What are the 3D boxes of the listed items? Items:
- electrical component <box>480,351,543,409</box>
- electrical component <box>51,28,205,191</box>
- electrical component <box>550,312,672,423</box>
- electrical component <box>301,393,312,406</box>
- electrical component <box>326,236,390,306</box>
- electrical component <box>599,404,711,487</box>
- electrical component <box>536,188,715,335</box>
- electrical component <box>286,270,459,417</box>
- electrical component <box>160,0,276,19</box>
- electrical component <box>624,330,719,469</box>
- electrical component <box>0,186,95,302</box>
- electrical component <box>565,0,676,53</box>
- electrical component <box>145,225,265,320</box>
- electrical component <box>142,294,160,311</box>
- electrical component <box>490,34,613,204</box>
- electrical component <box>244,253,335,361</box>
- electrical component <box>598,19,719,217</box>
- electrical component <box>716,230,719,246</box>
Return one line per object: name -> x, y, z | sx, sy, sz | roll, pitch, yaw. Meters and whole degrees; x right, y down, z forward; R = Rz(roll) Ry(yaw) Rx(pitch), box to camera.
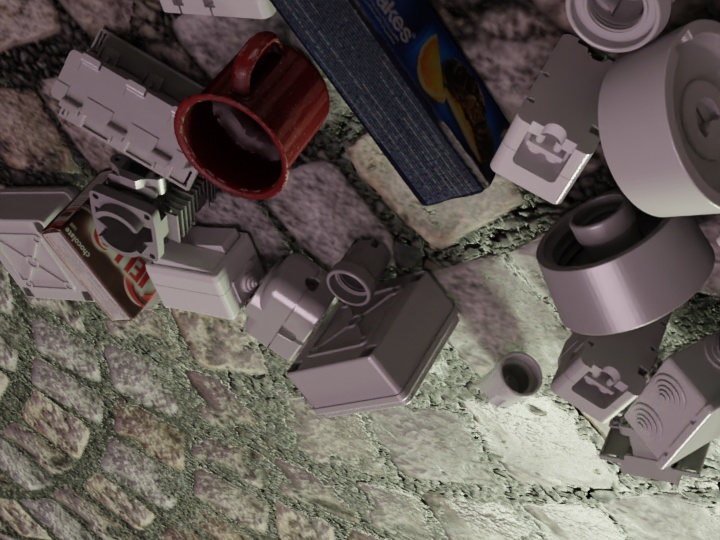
electrical component -> 0.126, 0.094, 0.903 | 0.040, 0.040, 0.046 | 34, 149, -2
electrical component -> -0.173, -0.125, 0.840 | 0.121, 0.063, 0.078 | 30, 102, 3
electrical component -> 0.181, 0.059, 0.781 | 0.050, 0.089, 0.055 | 32, 143, 1
electrical component -> -0.037, 0.111, 1.040 | 0.040, 0.040, 0.046 | 29, 149, 4
electrical component -> 0.000, 0.000, 0.881 | 0.040, 0.046, 0.040 | 20, 141, 17
electrical component -> 0.236, 0.135, 0.866 | 0.081, 0.042, 0.063 | 6, 134, 30
electrical component -> 0.167, -0.015, 0.698 | 0.108, 0.108, 0.060 | -11, 119, 43
electrical component -> 0.011, 0.062, 0.891 | 0.109, 0.108, 0.056 | -16, 119, 45
electrical component -> -0.093, -0.206, 0.713 | 0.089, 0.050, 0.055 | 11, 138, 27
electrical component -> 0.244, 0.085, 0.760 | 0.048, 0.100, 0.099 | 54, 151, 26
electrical component -> -0.308, -0.026, 1.065 | 0.109, 0.056, 0.108 | 2, 134, 34
electrical component -> 0.147, -0.157, 0.590 | 0.058, 0.057, 0.078 | 39, 143, -9
electrical component -> -0.134, -0.001, 0.963 | 0.096, 0.061, 0.061 | 9, 137, 28
electrical component -> -0.228, -0.003, 1.044 | 0.043, 0.043, 0.081 | -4, 130, 39
electrical component -> 0.122, -0.090, 0.656 | 0.050, 0.089, 0.055 | 29, 143, 5
electrical component -> -0.063, 0.031, 0.955 | 0.059, 0.053, 0.095 | 34, 143, -2
electrical component -> 0.181, -0.081, 0.613 | 0.060, 0.108, 0.108 | -11, 125, 50
electrical component -> 0.250, -0.041, 0.654 | 0.066, 0.047, 0.076 | -20, 119, 47
